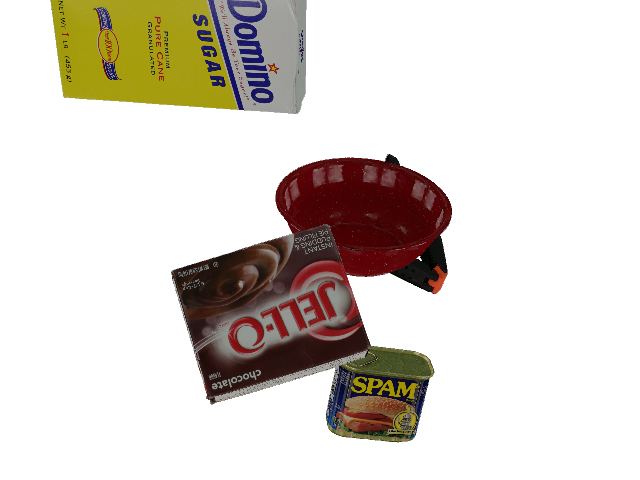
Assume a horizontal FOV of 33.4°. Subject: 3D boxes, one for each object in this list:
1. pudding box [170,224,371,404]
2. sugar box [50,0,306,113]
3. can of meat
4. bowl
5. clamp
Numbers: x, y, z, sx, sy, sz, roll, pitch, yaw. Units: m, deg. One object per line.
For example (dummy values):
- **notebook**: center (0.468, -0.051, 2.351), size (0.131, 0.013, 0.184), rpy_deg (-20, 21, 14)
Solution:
- **pudding box**: center (-0.033, 0.049, 0.708), size (0.113, 0.090, 0.039), rpy_deg (-17, -17, -5)
- **sugar box**: center (-0.099, -0.144, 0.764), size (0.176, 0.093, 0.048), rpy_deg (5, 34, 8)
- **can of meat**: center (0.060, 0.162, 1.125), size (0.102, 0.084, 0.057), rpy_deg (8, 21, -9)
- **bowl**: center (0.037, -0.014, 0.982), size (0.162, 0.055, 0.162), rpy_deg (4, 33, -3)
- **clamp**: center (0.068, -0.017, 1.248), size (0.164, 0.036, 0.210), rpy_deg (-13, 51, -28)
